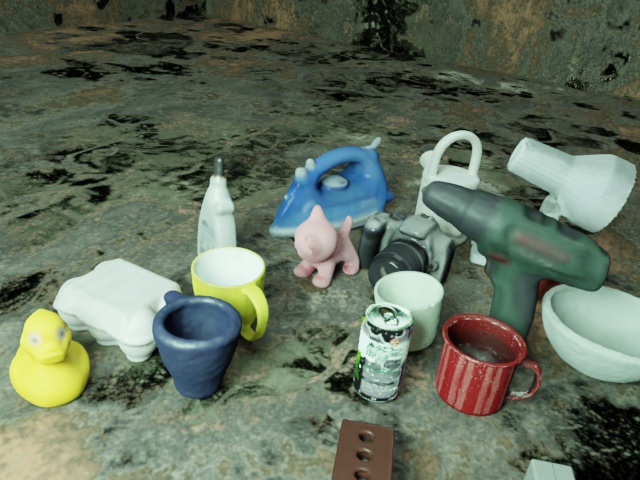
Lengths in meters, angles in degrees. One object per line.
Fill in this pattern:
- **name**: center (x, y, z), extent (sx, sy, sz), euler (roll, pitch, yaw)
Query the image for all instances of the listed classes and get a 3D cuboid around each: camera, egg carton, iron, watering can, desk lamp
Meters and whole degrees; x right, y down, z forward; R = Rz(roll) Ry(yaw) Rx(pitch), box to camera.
- **camera**: center (0.115, 0.017, 0.856), extent (0.142, 0.101, 0.137), euler (21, 31, 25)
- **egg carton**: center (-0.235, 0.081, 0.690), extent (0.150, 0.069, 0.107), euler (19, 30, 22)
- **iron**: center (0.019, -0.098, 1.006), extent (0.259, 0.141, 0.118), euler (-19, 37, -39)
- **watering can**: center (0.220, -0.099, 0.997), extent (0.101, 0.194, 0.172), euler (-15, 35, -35)
- **desk lamp**: center (0.364, -0.050, 0.917), extent (0.203, 0.213, 0.118), euler (12, 28, 9)

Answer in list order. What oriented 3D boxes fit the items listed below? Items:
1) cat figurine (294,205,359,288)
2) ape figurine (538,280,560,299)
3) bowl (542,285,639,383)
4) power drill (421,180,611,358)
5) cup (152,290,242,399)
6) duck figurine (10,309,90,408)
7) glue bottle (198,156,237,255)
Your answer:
- **cat figurine**: center (0.008, 0.003, 0.840), extent (0.067, 0.118, 0.128), euler (27, 34, 33)
- **ape figurine**: center (0.336, 0.039, 0.874), extent (0.076, 0.092, 0.077), euler (-17, 36, -37)
- **bowl**: center (0.360, 0.128, 0.731), extent (0.167, 0.075, 0.167), euler (5, 28, -3)
- **power drill**: center (0.221, 0.045, 0.712), extent (0.229, 0.208, 0.076), euler (14, 29, 14)
- **cup**: center (-0.139, 0.115, 0.622), extent (0.092, 0.095, 0.117), euler (-16, 36, -36)
- **duck figurine**: center (-0.287, 0.112, 0.604), extent (0.078, 0.086, 0.104), euler (-12, 33, -31)
- **glue bottle**: center (-0.146, -0.037, 0.821), extent (0.037, 0.173, 0.077), euler (-14, 34, -34)
